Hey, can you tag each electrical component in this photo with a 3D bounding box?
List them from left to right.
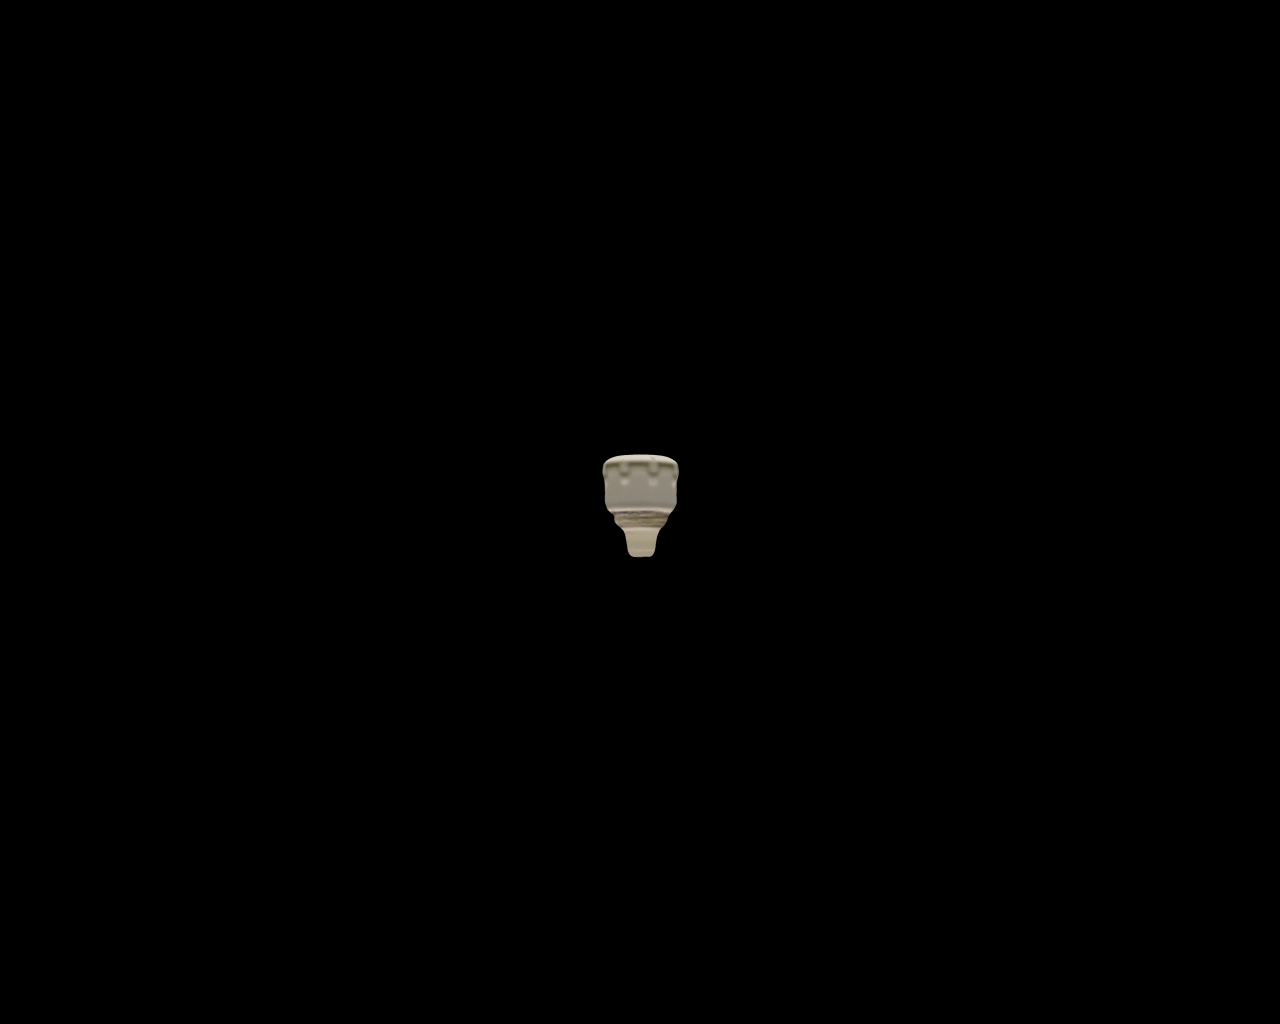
[{"bbox_3d":[0.001,-0.003,0.650,0.048,0.062,0.048,0,-4,0],"label":"electrical component"}]
